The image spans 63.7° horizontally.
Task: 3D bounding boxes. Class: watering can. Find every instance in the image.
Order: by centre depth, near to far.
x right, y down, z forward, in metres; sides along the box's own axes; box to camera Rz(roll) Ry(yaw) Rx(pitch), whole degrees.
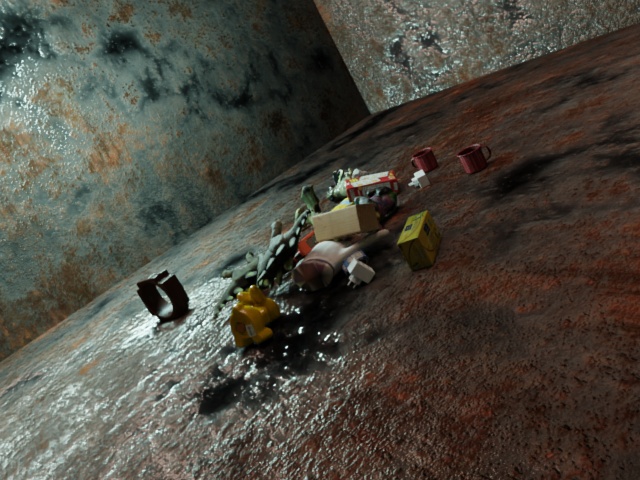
[{"bbox_3d":[0.047,0.057,1.656,0.344,0.103,0.228,-20,17,33],"label":"watering can"}]

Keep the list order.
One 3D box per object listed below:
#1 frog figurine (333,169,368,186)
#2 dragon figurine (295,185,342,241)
[{"bbox_3d":[0.156,-0.297,2.567,0.159,0.125,0.135,6,-22,-20],"label":"frog figurine"},{"bbox_3d":[0.006,-0.095,1.889,0.124,0.242,0.405,-38,3,-27],"label":"dragon figurine"}]
